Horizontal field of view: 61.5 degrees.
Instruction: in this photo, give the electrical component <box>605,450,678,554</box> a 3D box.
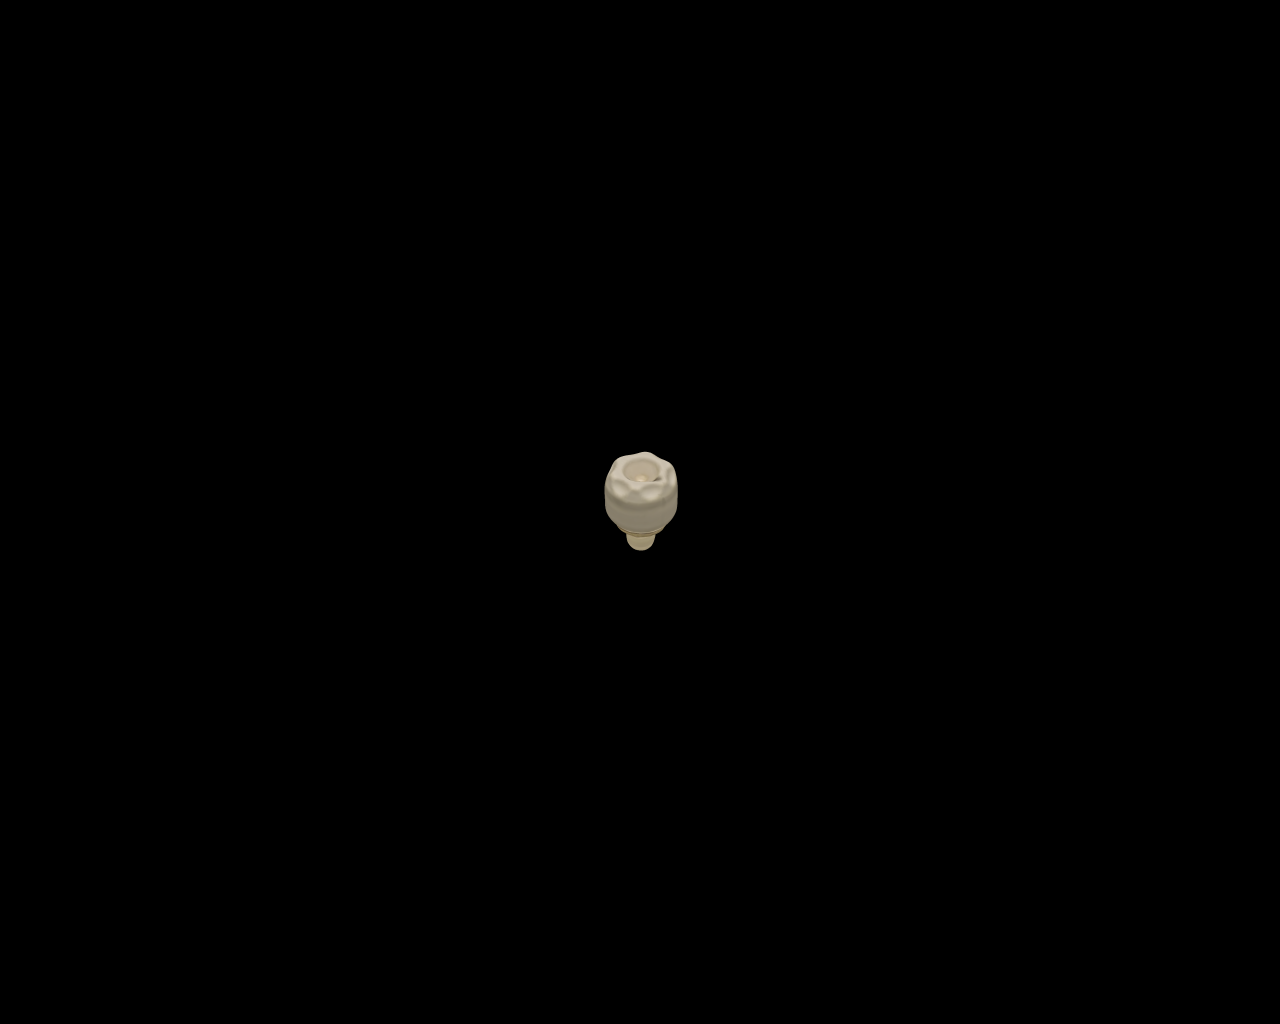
[{"bbox_3d":[0.001,-0.003,0.650,0.043,0.062,0.043,0,40,0],"label":"electrical component"}]
